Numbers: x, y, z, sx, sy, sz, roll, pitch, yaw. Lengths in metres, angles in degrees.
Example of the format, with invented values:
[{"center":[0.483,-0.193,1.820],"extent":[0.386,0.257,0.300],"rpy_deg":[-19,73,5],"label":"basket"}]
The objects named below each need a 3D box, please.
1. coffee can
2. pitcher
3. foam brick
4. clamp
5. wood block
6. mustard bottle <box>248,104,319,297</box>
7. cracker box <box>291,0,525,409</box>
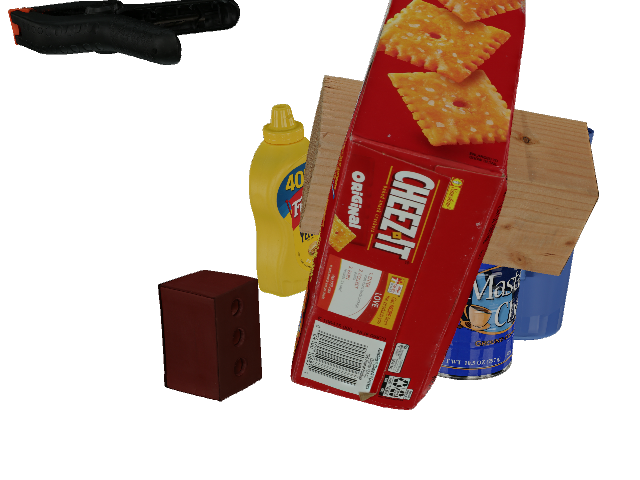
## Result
[{"center":[0.132,0.043,0.985],"extent":[0.103,0.140,0.103],"rpy_deg":[2,20,-1],"label":"coffee can"},{"center":[0.227,-0.013,1.198],"extent":[0.149,0.243,0.145],"rpy_deg":[-7,17,-33],"label":"pitcher"},{"center":[-0.077,0.065,0.756],"extent":[0.051,0.078,0.052],"rpy_deg":[7,17,33],"label":"foam brick"},{"center":[-0.147,-0.161,0.795],"extent":[0.172,0.039,0.120],"rpy_deg":[11,23,25],"label":"clamp"},{"center":[0.094,-0.049,0.815],"extent":[0.206,0.090,0.090],"rpy_deg":[10,-45,-4],"label":"wood block"},{"center":[-0.032,-0.045,1.091],"extent":[0.058,0.192,0.096],"rpy_deg":[14,31,37],"label":"mustard bottle"},{"center":[0.052,-0.048,0.531],"extent":[0.072,0.164,0.213],"rpy_deg":[16,46,3],"label":"cracker box"}]
